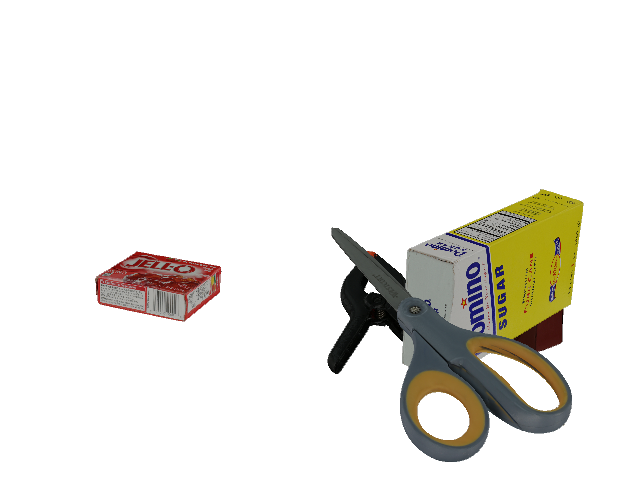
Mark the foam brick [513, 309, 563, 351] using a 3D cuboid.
[{"bbox_3d":[0.204,0.064,1.045,0.053,0.078,0.051,12,18,41],"label":"foam brick"}]

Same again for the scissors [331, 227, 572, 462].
[{"bbox_3d":[0.045,0.056,0.595,0.096,0.016,0.202,-34,46,-30],"label":"scissors"}]

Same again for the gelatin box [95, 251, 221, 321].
[{"bbox_3d":[-0.144,0.039,0.950,0.089,0.030,0.073,10,20,18],"label":"gelatin box"}]

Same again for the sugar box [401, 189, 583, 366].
[{"bbox_3d":[0.131,0.029,0.796,0.048,0.093,0.175,18,28,36],"label":"sugar box"}]

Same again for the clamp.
[{"bbox_3d":[0.074,0.082,1.193,0.120,0.171,0.039,7,-43,0],"label":"clamp"}]
